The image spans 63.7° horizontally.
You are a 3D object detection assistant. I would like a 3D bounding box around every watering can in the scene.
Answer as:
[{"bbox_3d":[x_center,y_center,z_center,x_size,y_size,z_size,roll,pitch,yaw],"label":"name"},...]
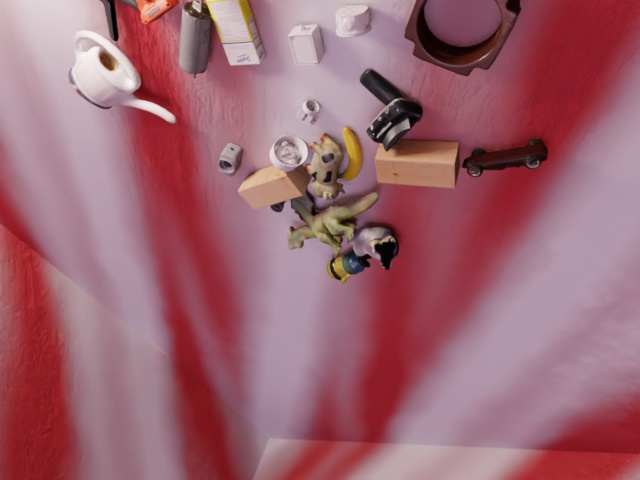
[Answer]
[{"bbox_3d":[-0.598,-0.448,1.519,0.222,0.106,0.343,-16,125,40],"label":"watering can"}]

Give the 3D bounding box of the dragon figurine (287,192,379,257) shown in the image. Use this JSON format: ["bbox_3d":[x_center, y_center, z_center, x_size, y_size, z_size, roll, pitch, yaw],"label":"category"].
[{"bbox_3d":[0.005,-0.082,1.632,0.243,0.125,0.401,35,133,1],"label":"dragon figurine"}]

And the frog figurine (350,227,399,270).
[{"bbox_3d":[0.175,0.012,1.662,0.136,0.123,0.161,37,176,-27],"label":"frog figurine"}]
